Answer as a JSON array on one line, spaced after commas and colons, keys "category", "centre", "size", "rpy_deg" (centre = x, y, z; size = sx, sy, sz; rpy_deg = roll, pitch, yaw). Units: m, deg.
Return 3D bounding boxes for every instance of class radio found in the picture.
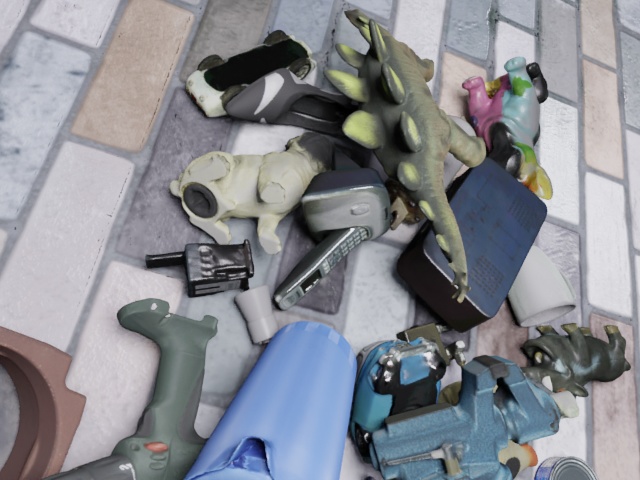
[{"category": "radio", "centre": [0.210, -0.002, 0.732], "size": [0.131, 0.073, 0.229], "rpy_deg": [41, 56, -1]}]

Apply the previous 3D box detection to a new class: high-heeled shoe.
[{"category": "high-heeled shoe", "centre": [-0.002, -0.163, 0.744], "size": [0.249, 0.086, 0.145], "rpy_deg": [-29, 75, -37]}]

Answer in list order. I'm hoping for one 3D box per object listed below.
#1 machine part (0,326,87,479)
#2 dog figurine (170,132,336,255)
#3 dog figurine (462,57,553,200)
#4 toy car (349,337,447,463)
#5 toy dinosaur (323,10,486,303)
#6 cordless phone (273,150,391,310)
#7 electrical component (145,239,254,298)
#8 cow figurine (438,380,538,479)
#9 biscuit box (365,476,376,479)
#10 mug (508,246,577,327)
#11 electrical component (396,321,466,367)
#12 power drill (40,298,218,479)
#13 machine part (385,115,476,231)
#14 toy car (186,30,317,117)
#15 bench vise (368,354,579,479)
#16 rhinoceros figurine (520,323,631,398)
[{"category": "machine part", "centre": [-0.325, 0.168, 0.455], "size": [0.201, 0.087, 0.201], "rpy_deg": [39, 56, -43]}, {"category": "dog figurine", "centre": [-0.078, -0.088, 0.702], "size": [0.172, 0.121, 0.190], "rpy_deg": [25, 39, 4]}, {"category": "dog figurine", "centre": [0.309, -0.163, 0.854], "size": [0.191, 0.109, 0.219], "rpy_deg": [-13, 91, -53]}, {"category": "toy car", "centre": [0.079, 0.174, 0.635], "size": [0.109, 0.103, 0.161], "rpy_deg": [-10, 118, -24]}, {"category": "toy dinosaur", "centre": [0.102, -0.132, 0.641], "size": [0.198, 0.105, 0.471], "rpy_deg": [15, 46, -48]}, {"category": "cordless phone", "centre": [-0.001, -0.002, 0.649], "size": [0.089, 0.146, 0.184], "rpy_deg": [39, 77, 21]}, {"category": "electrical component", "centre": [-0.140, 0.035, 0.626], "size": [0.119, 0.075, 0.048], "rpy_deg": [-5, 70, -19]}, {"category": "cow figurine", "centre": [0.197, 0.270, 0.657], "size": [0.127, 0.085, 0.195], "rpy_deg": [-8, 75, -29]}, {"category": "biscuit box", "centre": [0.118, 0.354, 0.597], "size": [0.202, 0.059, 0.063], "rpy_deg": [38, 92, -3]}, {"category": "mug", "centre": [0.323, 0.061, 0.789], "size": [0.109, 0.080, 0.107], "rpy_deg": [-8, 64, -20]}, {"category": "electrical component", "centre": [0.145, 0.148, 0.707], "size": [0.102, 0.045, 0.078], "rpy_deg": [-5, 73, -22]}, {"category": "power drill", "centre": [-0.166, 0.165, 0.526], "size": [0.232, 0.086, 0.207], "rpy_deg": [25, 44, -43]}, {"category": "machine part", "centre": [0.162, -0.107, 0.794], "size": [0.079, 0.079, 0.243], "rpy_deg": [41, 63, -2]}, {"category": "toy car", "centre": [-0.093, -0.237, 0.763], "size": [0.202, 0.056, 0.073], "rpy_deg": [-33, 78, -29]}, {"category": "bench vise", "centre": [0.174, 0.250, 0.558], "size": [0.224, 0.129, 0.240], "rpy_deg": [-14, 85, -13]}, {"category": "rhinoceros figurine", "centre": [0.351, 0.174, 0.764], "size": [0.190, 0.073, 0.112], "rpy_deg": [-2, 82, -23]}]
